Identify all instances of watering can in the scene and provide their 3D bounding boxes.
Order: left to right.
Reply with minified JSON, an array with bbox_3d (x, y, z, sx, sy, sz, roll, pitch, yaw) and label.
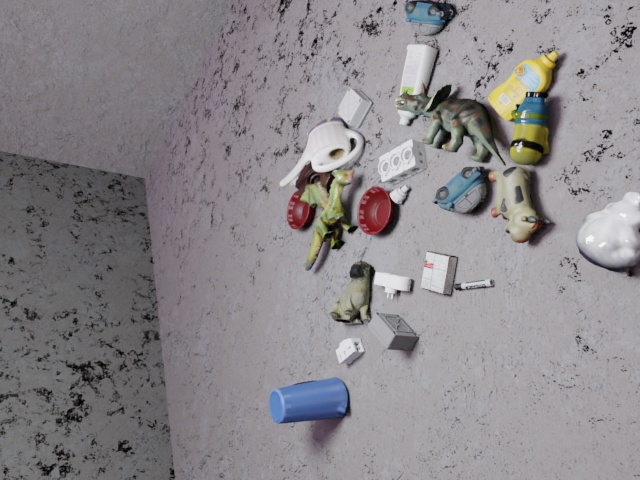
[{"bbox_3d":[-0.004,-0.332,1.910,0.346,0.102,0.230,-20,51,15],"label":"watering can"}]

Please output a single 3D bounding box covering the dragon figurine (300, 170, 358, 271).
[{"bbox_3d":[0.006,-0.094,1.865,0.403,0.122,0.247,-48,56,33],"label":"dragon figurine"}]

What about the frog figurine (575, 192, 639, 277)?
[{"bbox_3d":[0.609,-0.021,1.054,0.140,0.122,0.156,-104,26,-59],"label":"frog figurine"}]
